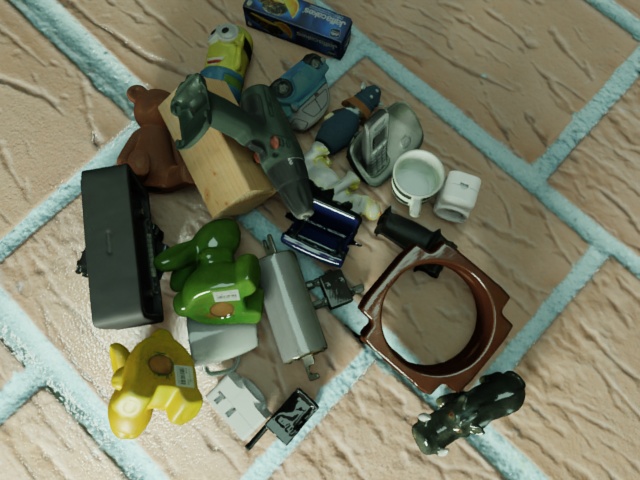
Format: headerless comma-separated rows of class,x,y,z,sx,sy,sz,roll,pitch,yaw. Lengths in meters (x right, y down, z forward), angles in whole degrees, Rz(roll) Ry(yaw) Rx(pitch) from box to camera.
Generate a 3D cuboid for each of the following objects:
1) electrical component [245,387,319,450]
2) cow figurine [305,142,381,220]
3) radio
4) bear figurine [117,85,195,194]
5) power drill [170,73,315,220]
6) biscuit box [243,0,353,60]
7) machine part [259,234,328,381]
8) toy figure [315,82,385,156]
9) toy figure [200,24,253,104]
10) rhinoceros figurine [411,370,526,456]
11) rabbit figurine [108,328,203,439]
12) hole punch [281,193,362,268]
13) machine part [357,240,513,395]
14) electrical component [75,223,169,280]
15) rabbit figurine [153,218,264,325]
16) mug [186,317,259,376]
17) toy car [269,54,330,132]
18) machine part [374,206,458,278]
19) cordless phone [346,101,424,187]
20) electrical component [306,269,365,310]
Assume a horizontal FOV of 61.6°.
electrical component,-0.056,0.281,0.816,0.048,0.074,0.119,40,74,10
cow figurine,0.022,-0.079,0.917,0.098,0.068,0.167,-43,76,-6
radio,-0.290,0.017,0.795,0.073,0.131,0.229,-9,75,-4
bear figurine,-0.271,-0.181,0.914,0.120,0.132,0.195,11,77,-30
power drill,-0.104,-0.144,0.778,0.207,0.086,0.232,8,56,-42
biscuit box,-0.041,-0.408,1.007,0.203,0.062,0.059,22,77,5
machine part,-0.050,0.106,0.862,0.079,0.079,0.243,-19,77,-6
toy figure,0.053,-0.219,0.961,0.058,0.064,0.154,23,66,44
toy figure,-0.172,-0.300,0.968,0.082,0.089,0.180,6,83,5
rhinoceros figurine,0.225,0.262,0.807,0.190,0.112,0.073,-21,79,-15
rabbit figurine,-0.271,0.221,0.799,0.122,0.173,0.162,7,40,-40
hole punch,-0.002,-0.003,0.870,0.142,0.115,0.092,21,69,3
machine part,0.175,0.118,0.840,0.201,0.087,0.201,40,88,1
electrical component,-0.320,0.021,0.890,0.134,0.058,0.115,13,77,3
rabbit figurine,-0.165,0.044,0.834,0.159,0.121,0.170,-13,48,2
mug,-0.151,0.161,0.848,0.107,0.081,0.109,-10,100,-10
toy car,-0.038,-0.247,0.953,0.161,0.109,0.103,-44,103,-22
machine part,0.158,0.001,0.914,0.139,0.039,0.084,35,83,6
cordless phone,0.110,-0.183,0.887,0.146,0.184,0.089,-44,75,-11
electrical component,0.025,0.080,0.897,0.094,0.021,0.063,-18,75,-10
